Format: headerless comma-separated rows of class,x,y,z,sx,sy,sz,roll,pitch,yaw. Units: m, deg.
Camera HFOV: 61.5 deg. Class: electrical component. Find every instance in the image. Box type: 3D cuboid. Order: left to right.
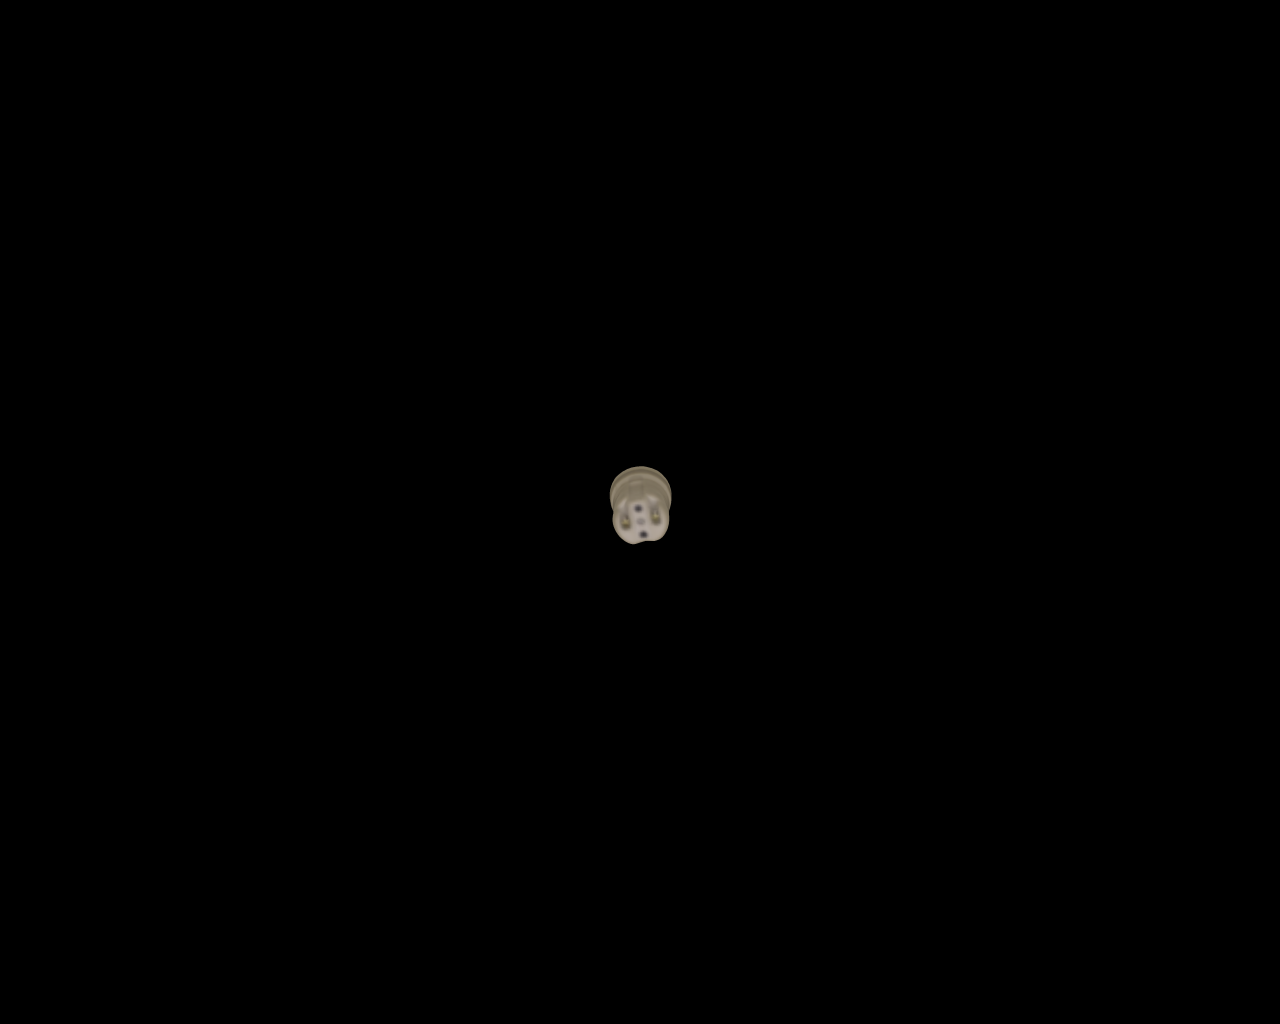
electrical component,0.001,-0.003,0.650,0.040,0.040,0.046,0,24,0
